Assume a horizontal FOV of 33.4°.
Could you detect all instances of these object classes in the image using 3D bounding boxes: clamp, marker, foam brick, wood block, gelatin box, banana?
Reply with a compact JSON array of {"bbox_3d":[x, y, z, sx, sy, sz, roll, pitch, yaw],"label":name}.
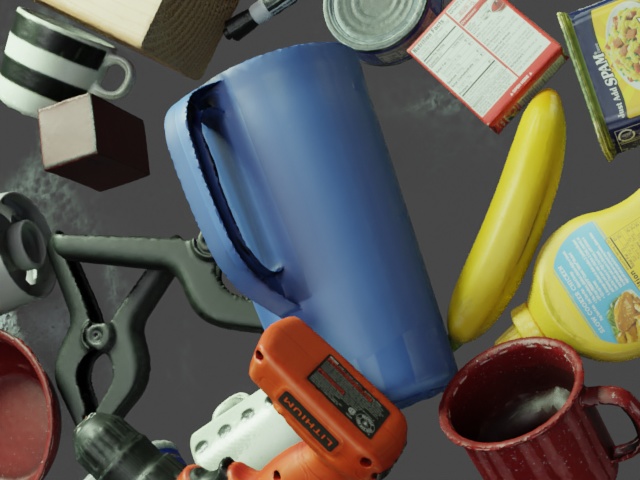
[{"bbox_3d":[-0.177,0.070,0.846,0.120,0.039,0.171,11,82,25],"label":"clamp"},{"bbox_3d":[-0.025,-0.192,0.835,0.121,0.020,0.020,-30,70,17],"label":"marker"},{"bbox_3d":[-0.179,-0.077,0.852,0.053,0.078,0.051,-15,74,19],"label":"foam brick"},{"bbox_3d":[-0.177,-0.217,0.869,0.206,0.090,0.090,28,93,25],"label":"wood block"},{"bbox_3d":[0.118,-0.131,0.754,0.073,0.030,0.089,-48,66,11],"label":"gelatin box"},{"bbox_3d":[0.123,-0.012,0.709,0.037,0.070,0.198,24,90,-17],"label":"banana"},{"bbox_3d":[-0.077,-0.007,0.805,0.210,0.036,0.164,32,81,14],"label":"clamp"}]

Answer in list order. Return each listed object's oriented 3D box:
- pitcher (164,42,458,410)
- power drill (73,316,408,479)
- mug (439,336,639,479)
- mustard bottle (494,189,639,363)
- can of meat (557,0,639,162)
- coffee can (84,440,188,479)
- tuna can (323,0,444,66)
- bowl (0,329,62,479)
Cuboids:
[{"bbox_3d":[-0.005,0.001,0.711,0.149,0.145,0.243,-18,77,-9],"label":"pitcher"},{"bbox_3d":[-0.050,0.134,0.656,0.184,0.057,0.188,41,121,4],"label":"power drill"},{"bbox_3d":[0.142,0.117,0.649,0.117,0.081,0.093,-17,30,28],"label":"mug"},{"bbox_3d":[0.195,0.022,0.676,0.192,0.058,0.096,-35,74,15],"label":"mustard bottle"},{"bbox_3d":[0.211,-0.114,0.694,0.084,0.057,0.102,-19,74,18],"label":"can of meat"},{"bbox_3d":[-0.109,0.228,0.752,0.103,0.102,0.140,-44,67,11],"label":"coffee can"},{"bbox_3d":[0.046,-0.175,0.791,0.086,0.033,0.086,-4,79,24],"label":"tuna can"},{"bbox_3d":[-0.265,0.151,0.862,0.162,0.055,0.162,-5,79,24],"label":"bowl"}]
